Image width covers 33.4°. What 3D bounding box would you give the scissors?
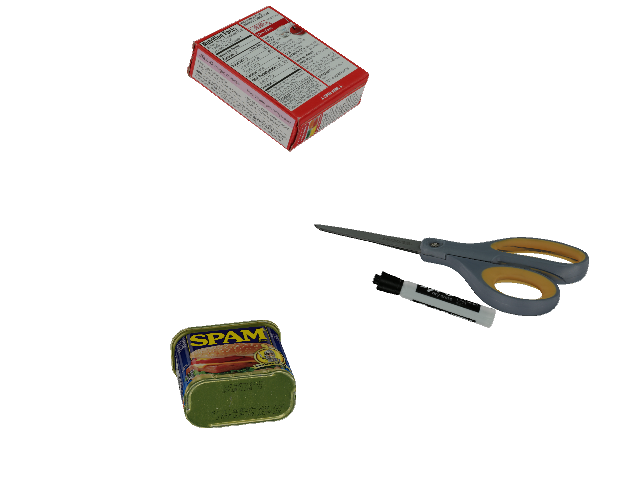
[{"bbox_3d":[0.086,0.018,0.752,0.202,0.016,0.096,4,30,11],"label":"scissors"}]

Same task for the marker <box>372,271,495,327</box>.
[{"bbox_3d":[0.109,0.056,1.030,0.121,0.020,0.020,19,1,3],"label":"marker"}]

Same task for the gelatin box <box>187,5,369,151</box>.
[{"bbox_3d":[-0.027,-0.103,0.669,0.089,0.030,0.073,37,48,17],"label":"gelatin box"}]

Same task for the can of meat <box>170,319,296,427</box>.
[{"bbox_3d":[-0.077,0.118,0.941,0.102,0.057,0.084,-5,27,-12],"label":"can of meat"}]
